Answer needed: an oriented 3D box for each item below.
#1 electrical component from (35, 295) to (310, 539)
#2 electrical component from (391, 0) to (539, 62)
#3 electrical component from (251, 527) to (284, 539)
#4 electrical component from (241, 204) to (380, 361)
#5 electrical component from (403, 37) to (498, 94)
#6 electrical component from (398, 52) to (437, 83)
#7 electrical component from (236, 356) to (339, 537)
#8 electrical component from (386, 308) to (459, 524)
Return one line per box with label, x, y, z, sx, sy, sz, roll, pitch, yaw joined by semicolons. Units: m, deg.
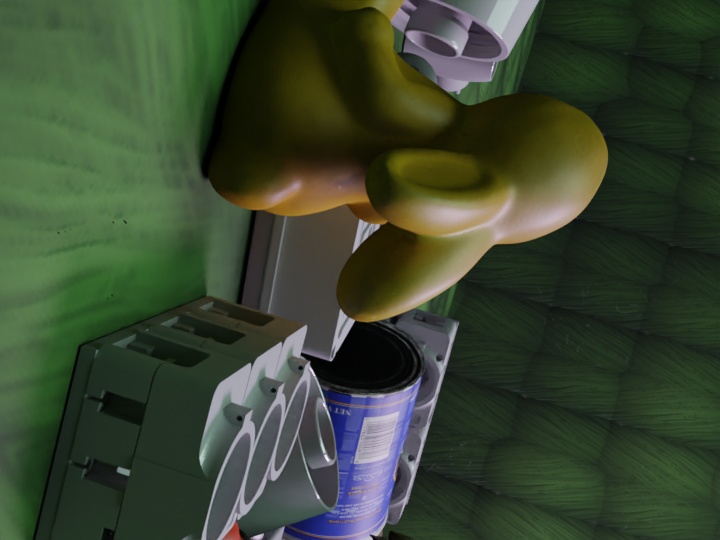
electrical component;-0.071;0.070;0.466;0.150;0.062;0.089;-30;136;-78
electrical component;0.059;-0.175;0.707;0.108;0.108;0.060;48;65;-81
electrical component;-0.076;0.158;0.655;0.083;0.047;0.075;-21;127;-80
electrical component;-0.025;-0.016;0.616;0.078;0.057;0.113;-58;162;-63
electrical component;0.078;-0.179;0.915;0.079;0.077;0.043;93;15;-58
electrical component;0.032;-0.132;0.820;0.062;0.048;0.048;104;5;-72
electrical component;-0.050;0.099;0.615;0.099;0.064;0.099;-14;90;-81
electrical component;0.011;0.125;0.972;0.060;0.105;0.186;-45;151;-73
